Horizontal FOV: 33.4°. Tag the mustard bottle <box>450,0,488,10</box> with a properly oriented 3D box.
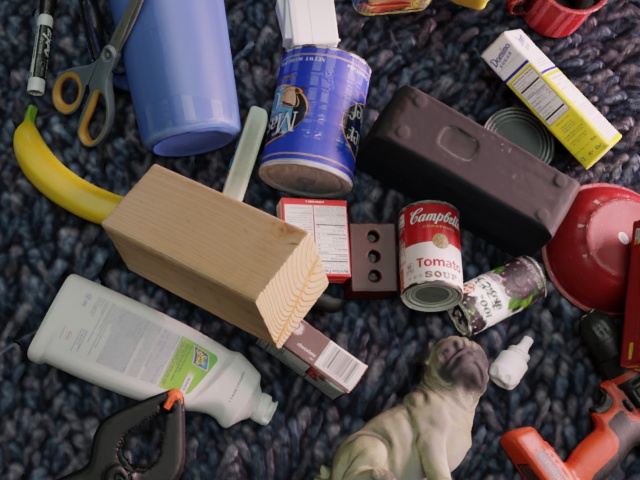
[{"bbox_3d":[0.102,-0.323,1.167,0.191,0.058,0.096,16,78,-4],"label":"mustard bottle"}]

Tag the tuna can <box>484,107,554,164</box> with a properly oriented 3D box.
[{"bbox_3d":[0.223,-0.108,1.230,0.086,0.034,0.086,2,76,-7],"label":"tuna can"}]

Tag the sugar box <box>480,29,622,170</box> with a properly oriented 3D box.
[{"bbox_3d":[0.265,-0.163,1.221,0.176,0.093,0.048,46,115,7],"label":"sugar box"}]

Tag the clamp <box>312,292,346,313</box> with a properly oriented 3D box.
[{"bbox_3d":[-0.056,0.040,1.151,0.171,0.039,0.120,-19,72,-11],"label":"clamp"}]

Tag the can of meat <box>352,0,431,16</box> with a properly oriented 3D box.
[{"bbox_3d":[0.089,-0.304,1.236,0.102,0.084,0.057,-6,77,-10],"label":"can of meat"}]

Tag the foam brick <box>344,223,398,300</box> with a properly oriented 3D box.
[{"bbox_3d":[0.054,0.023,1.163,0.053,0.051,0.078,0,75,-9],"label":"foam brick"}]

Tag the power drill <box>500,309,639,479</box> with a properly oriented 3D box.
[{"bbox_3d":[0.290,0.191,1.150,0.187,0.057,0.184,-32,82,-14],"label":"power drill"}]

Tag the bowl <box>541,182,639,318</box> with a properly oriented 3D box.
[{"bbox_3d":[0.335,0.004,1.206,0.162,0.055,0.162,2,75,-7],"label":"bowl"}]

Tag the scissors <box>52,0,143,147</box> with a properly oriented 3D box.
[{"bbox_3d":[-0.238,-0.198,1.135,0.096,0.016,0.202,29,116,24],"label":"scissors"}]

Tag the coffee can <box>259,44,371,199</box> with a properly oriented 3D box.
[{"bbox_3d":[-0.005,-0.128,1.168,0.102,0.103,0.140,11,74,-5],"label":"coffee can"}]

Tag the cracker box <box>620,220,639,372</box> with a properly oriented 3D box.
[{"bbox_3d":[0.434,0.079,1.158,0.213,0.072,0.164,17,73,-26],"label":"cracker box"}]

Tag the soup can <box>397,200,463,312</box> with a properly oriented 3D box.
[{"bbox_3d":[0.118,0.018,1.144,0.068,0.068,0.102,5,59,-7],"label":"soup can"}]

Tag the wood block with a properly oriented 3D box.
[{"bbox_3d":[-0.106,0.013,1.073,0.206,0.090,0.090,24,63,30],"label":"wood block"}]

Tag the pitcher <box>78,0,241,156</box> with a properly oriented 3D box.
[{"bbox_3d":[-0.169,-0.217,1.165,0.144,0.149,0.243,-7,79,-26],"label":"pitcher"}]

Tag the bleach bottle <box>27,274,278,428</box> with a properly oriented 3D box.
[{"bbox_3d":[-0.165,0.132,1.101,0.251,0.068,0.102,27,77,-3],"label":"bleach bottle"}]

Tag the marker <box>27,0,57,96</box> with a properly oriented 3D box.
[{"bbox_3d":[-0.310,-0.220,1.193,0.020,0.020,0.121,5,75,-7],"label":"marker"}]

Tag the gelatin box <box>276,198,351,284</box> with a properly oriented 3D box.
[{"bbox_3d":[-0.007,0.002,1.138,0.073,0.030,0.089,2,73,-15],"label":"gelatin box"}]

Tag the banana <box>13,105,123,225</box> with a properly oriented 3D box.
[{"bbox_3d":[-0.264,-0.065,1.149,0.198,0.037,0.069,41,74,4],"label":"banana"}]

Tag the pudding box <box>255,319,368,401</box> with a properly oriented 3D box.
[{"bbox_3d":[-0.012,0.118,1.110,0.113,0.090,0.039,37,75,2],"label":"pudding box"}]

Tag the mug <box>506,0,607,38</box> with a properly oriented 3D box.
[{"bbox_3d":[0.275,-0.288,1.259,0.117,0.081,0.093,-16,78,-12],"label":"mug"}]

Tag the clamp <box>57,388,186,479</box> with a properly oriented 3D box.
[{"bbox_3d":[-0.207,0.234,1.059,0.164,0.036,0.210,26,91,1],"label":"clamp"}]
